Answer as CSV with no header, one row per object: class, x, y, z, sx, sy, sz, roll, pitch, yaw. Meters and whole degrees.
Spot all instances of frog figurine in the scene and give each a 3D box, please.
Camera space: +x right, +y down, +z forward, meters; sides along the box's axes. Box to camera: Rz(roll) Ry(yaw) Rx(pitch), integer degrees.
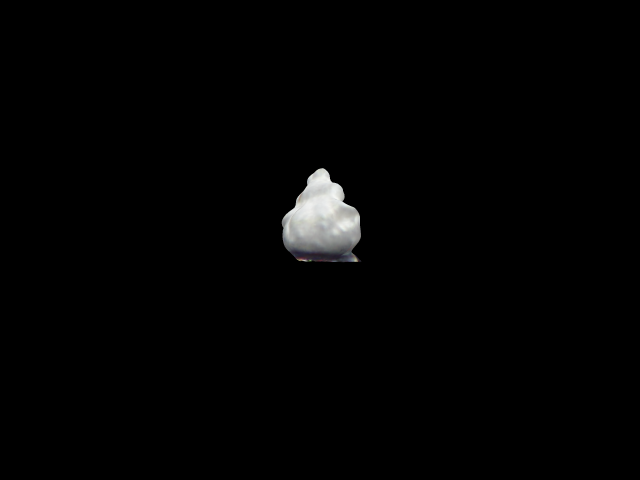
frog figurine,0.003,-0.043,0.850,0.137,0.160,0.122,-3,-4,39
